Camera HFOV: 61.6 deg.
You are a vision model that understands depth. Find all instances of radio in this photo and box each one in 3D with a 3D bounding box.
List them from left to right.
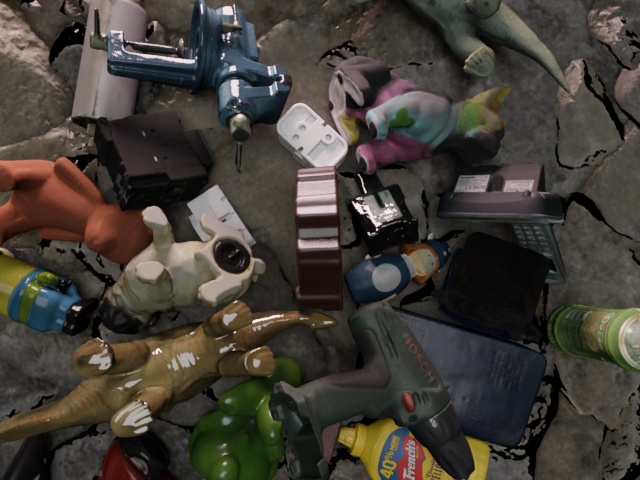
[{"bbox_3d":[0.164,0.175,0.709,0.230,0.073,0.131,16,86,1],"label":"radio"}]

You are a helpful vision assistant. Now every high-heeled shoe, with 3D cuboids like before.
[{"bbox_3d":[-0.334,0.373,0.671,0.145,0.086,0.248,14,89,-4],"label":"high-heeled shoe"}]

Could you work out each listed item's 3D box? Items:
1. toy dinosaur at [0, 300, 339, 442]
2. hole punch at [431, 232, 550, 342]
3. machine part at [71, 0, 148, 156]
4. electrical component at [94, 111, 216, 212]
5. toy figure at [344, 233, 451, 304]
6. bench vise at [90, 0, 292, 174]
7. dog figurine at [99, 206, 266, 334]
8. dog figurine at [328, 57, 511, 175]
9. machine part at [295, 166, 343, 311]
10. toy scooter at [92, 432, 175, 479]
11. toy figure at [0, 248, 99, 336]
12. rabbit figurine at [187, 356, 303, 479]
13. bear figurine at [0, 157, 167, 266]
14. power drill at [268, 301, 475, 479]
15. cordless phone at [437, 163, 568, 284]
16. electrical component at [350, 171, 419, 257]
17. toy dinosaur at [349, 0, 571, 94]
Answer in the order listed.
[{"bbox_3d":[-0.204,0.162,0.629,0.472,0.198,0.105,-15,81,-9],"label":"toy dinosaur"},{"bbox_3d":[0.219,0.063,0.699,0.142,0.092,0.115,23,79,4],"label":"hole punch"},{"bbox_3d":[-0.282,-0.232,0.726,0.079,0.079,0.243,6,85,-1],"label":"machine part"},{"bbox_3d":[-0.209,-0.106,0.696,0.134,0.058,0.115,-17,70,-37],"label":"electrical component"},{"bbox_3d":[0.111,0.040,0.727,0.154,0.058,0.064,-21,121,-5],"label":"toy figure"},{"bbox_3d":[-0.165,-0.218,0.686,0.240,0.129,0.223,2,70,-21],"label":"bench vise"},{"bbox_3d":[-0.179,0.062,0.683,0.172,0.190,0.121,21,49,-18],"label":"dog figurine"},{"bbox_3d":[0.140,-0.173,0.720,0.219,0.108,0.192,-14,59,-18],"label":"dog figurine"},{"bbox_3d":[-0.001,-0.002,0.667,0.056,0.179,0.179,-2,85,2],"label":"machine part"},{"bbox_3d":[-0.226,0.343,0.680,0.135,0.075,0.184,-41,92,-4],"label":"toy scooter"},{"bbox_3d":[-0.384,0.064,0.690,0.180,0.089,0.082,25,79,3],"label":"toy figure"},{"bbox_3d":[-0.086,0.215,0.666,0.121,0.159,0.170,29,74,10],"label":"rabbit figurine"},{"bbox_3d":[-0.310,-0.021,0.686,0.196,0.132,0.120,31,113,5],"label":"bear figurine"},{"bbox_3d":[0.060,0.195,0.597,0.207,0.086,0.232,-18,80,-27],"label":"power drill"},{"bbox_3d":[0.253,-0.009,0.719,0.184,0.147,0.089,55,53,-37],"label":"cordless phone"},{"bbox_3d":[0.079,-0.042,0.732,0.075,0.047,0.119,-21,49,-6],"label":"electrical component"},{"bbox_3d":[0.168,-0.342,0.728,0.404,0.131,0.192,34,45,-14],"label":"toy dinosaur"}]
